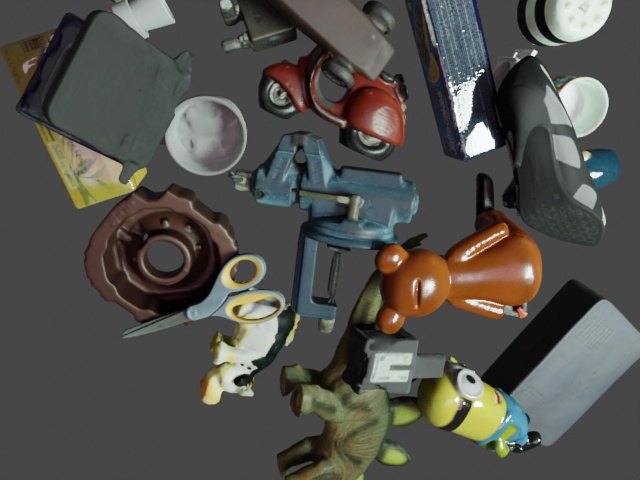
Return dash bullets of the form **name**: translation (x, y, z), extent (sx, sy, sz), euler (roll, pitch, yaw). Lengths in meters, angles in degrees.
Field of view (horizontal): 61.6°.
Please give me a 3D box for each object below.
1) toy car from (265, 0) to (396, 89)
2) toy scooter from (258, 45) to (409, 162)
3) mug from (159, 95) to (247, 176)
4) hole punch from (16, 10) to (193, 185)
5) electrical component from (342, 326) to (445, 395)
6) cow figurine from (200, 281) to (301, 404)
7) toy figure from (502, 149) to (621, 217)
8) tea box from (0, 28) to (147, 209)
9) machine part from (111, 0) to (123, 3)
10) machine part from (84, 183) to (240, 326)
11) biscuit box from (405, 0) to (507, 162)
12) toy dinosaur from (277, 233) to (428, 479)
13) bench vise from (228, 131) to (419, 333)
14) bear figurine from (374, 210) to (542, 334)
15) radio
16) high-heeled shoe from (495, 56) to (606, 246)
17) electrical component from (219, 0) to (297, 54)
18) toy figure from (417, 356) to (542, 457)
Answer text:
- **toy car**: translation (-0.012, -0.236, 0.534), extent (0.202, 0.053, 0.089), euler (35, 87, -21)
- **toy scooter**: translation (0.030, -0.180, 0.616), extent (0.184, 0.075, 0.135), euler (23, 102, -11)
- **mug**: translation (-0.132, -0.118, 0.592), extent (0.110, 0.107, 0.080), euler (-9, 108, -1)
- **hole punch**: translation (-0.200, -0.137, 0.497), extent (0.115, 0.092, 0.142), euler (32, 78, -51)
- **electrical component**: translation (0.092, 0.147, 0.662), extent (0.119, 0.048, 0.074), euler (1, 102, -24)
- **cow figurine**: translation (-0.095, 0.147, 0.711), extent (0.098, 0.068, 0.167), euler (20, 104, -20)
- **toy figure**: translation (0.310, -0.077, 0.704), extent (0.155, 0.058, 0.064), euler (-15, 103, 1)
- **tea box**: translation (-0.254, -0.130, 0.573), extent (0.068, 0.098, 0.169), euler (-20, 112, -2)
- **machine part**: translation (-0.144, -0.301, 0.527), extent (0.243, 0.079, 0.079), euler (-29, 111, -12)
- **machine part**: translation (-0.189, 0.019, 0.657), extent (0.179, 0.056, 0.179), euler (-2, 109, -7)
- **biscuit box**: translation (0.162, -0.196, 0.637), extent (0.063, 0.059, 0.202), euler (-21, 110, -3)
- **toy dinosaur**: translation (0.046, 0.211, 0.740), extent (0.198, 0.105, 0.470), euler (0, 113, -19)
- **bench vise**: translation (-0.002, -0.004, 0.648), extent (0.224, 0.129, 0.240), euler (5, 103, -8)
- **bear figurine**: translation (0.153, 0.039, 0.643), extent (0.196, 0.132, 0.120), euler (-8, 104, -3)
- **radio**: translation (0.354, 0.185, 0.793), extent (0.131, 0.073, 0.229), euler (35, 102, -19)
- **high-heeled shoe**: translation (0.283, -0.099, 0.647), extent (0.248, 0.086, 0.145), euler (35, 61, -38)
- **electrical component**: translation (-0.064, -0.251, 0.581), extent (0.102, 0.045, 0.078), euler (-12, 77, -1)
- **toy figure**: translation (0.209, 0.229, 0.708), extent (0.180, 0.082, 0.089), euler (37, 81, -22)
